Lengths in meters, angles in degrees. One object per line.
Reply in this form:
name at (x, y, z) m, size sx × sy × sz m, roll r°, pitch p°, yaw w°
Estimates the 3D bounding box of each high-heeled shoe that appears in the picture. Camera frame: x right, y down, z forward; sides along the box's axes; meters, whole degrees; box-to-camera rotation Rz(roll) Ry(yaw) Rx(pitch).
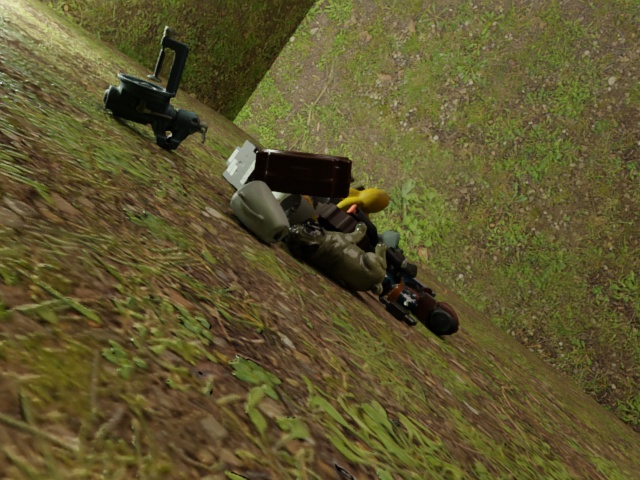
high-heeled shoe at (-0.044, -0.085, 1.483) m, size 0.249 × 0.145 × 0.086 m, roll -22°, pitch 56°, yaw -34°

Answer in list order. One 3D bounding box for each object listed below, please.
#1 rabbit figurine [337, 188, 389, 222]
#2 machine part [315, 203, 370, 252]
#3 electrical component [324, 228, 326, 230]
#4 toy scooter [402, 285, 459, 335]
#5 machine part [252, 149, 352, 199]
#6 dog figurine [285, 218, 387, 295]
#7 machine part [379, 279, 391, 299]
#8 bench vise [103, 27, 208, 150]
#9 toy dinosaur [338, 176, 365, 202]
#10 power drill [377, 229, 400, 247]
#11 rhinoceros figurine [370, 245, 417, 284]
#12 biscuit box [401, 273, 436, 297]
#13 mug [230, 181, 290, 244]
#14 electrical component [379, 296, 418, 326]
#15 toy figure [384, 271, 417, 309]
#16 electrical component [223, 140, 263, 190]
rabbit figurine at (0.109, -0.093, 1.472) m, size 0.162 × 0.173 × 0.122 m, roll 23°, pitch 55°, yaw -30°
machine part at (0.056, -0.018, 1.391) m, size 0.179 × 0.056 × 0.179 m, roll 43°, pitch -15°, yaw 15°
electrical component at (-0.003, -0.004, 1.309) m, size 0.075 × 0.047 × 0.119 m, roll 39°, pitch 6°, yaw 28°
toy scooter at (0.285, 0.173, 1.388) m, size 0.184 × 0.075 × 0.135 m, roll 36°, pitch 15°, yaw 21°
machine part at (-0.033, -0.144, 1.144) m, size 0.201 × 0.087 × 0.201 m, roll 6°, pitch 8°, yaw 4°
dog figurine at (0.031, 0.041, 1.078) m, size 0.190 × 0.121 × 0.172 m, roll 0°, pitch 38°, yaw -46°
machine part at (0.101, 0.074, 1.222) m, size 0.139 × 0.039 × 0.084 m, roll 40°, pitch -29°, yaw 16°
bench vise at (-0.326, -0.319, 1.135) m, size 0.224 × 0.240 × 0.129 m, roll 18°, pitch 15°, yaw -13°
toy dinosaur at (0.018, -0.169, 1.843) m, size 0.105 × 0.198 × 0.471 m, roll 42°, pitch 9°, yaw 35°
power drill at (0.134, -0.003, 1.647) m, size 0.207 × 0.086 × 0.232 m, roll 3°, pitch 8°, yaw -11°
rhinoceros figurine at (0.187, 0.063, 1.495) m, size 0.191 × 0.112 × 0.073 m, roll 30°, pitch 1°, yaw 42°
biscuit box at (0.240, 0.120, 1.581) m, size 0.203 × 0.063 × 0.059 m, roll 39°, pitch 8°, yaw 22°
mug at (-0.108, -0.049, 0.982) m, size 0.107 × 0.081 × 0.109 m, roll 49°, pitch 7°, yaw 23°
electrical component at (0.174, 0.158, 1.197) m, size 0.094 × 0.021 × 0.063 m, roll 38°, pitch 7°, yaw 20°
toy figure at (0.169, 0.116, 1.299) m, size 0.154 × 0.064 × 0.057 m, roll 43°, pitch -28°, yaw 16°
electrical component at (-0.178, -0.179, 1.337) m, size 0.058 × 0.115 × 0.134 m, roll 32°, pitch 10°, yaw -45°
